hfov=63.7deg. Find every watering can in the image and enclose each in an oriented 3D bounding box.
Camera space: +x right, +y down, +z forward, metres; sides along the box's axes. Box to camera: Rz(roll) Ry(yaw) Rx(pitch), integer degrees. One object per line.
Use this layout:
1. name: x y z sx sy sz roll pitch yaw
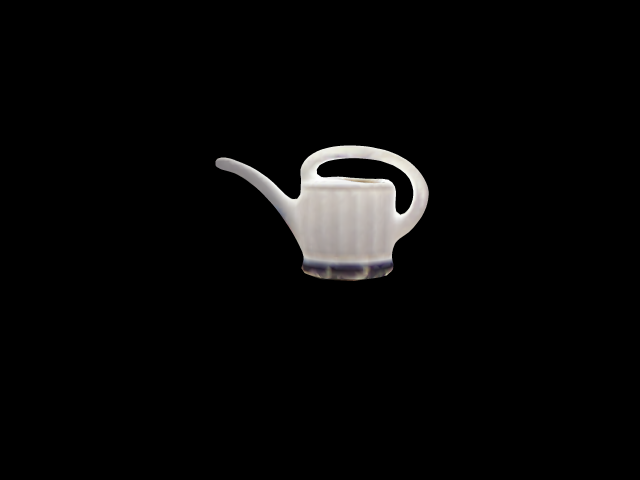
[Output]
1. watering can: 0.003 -0.043 0.850 0.347 0.223 0.105 1 7 4
